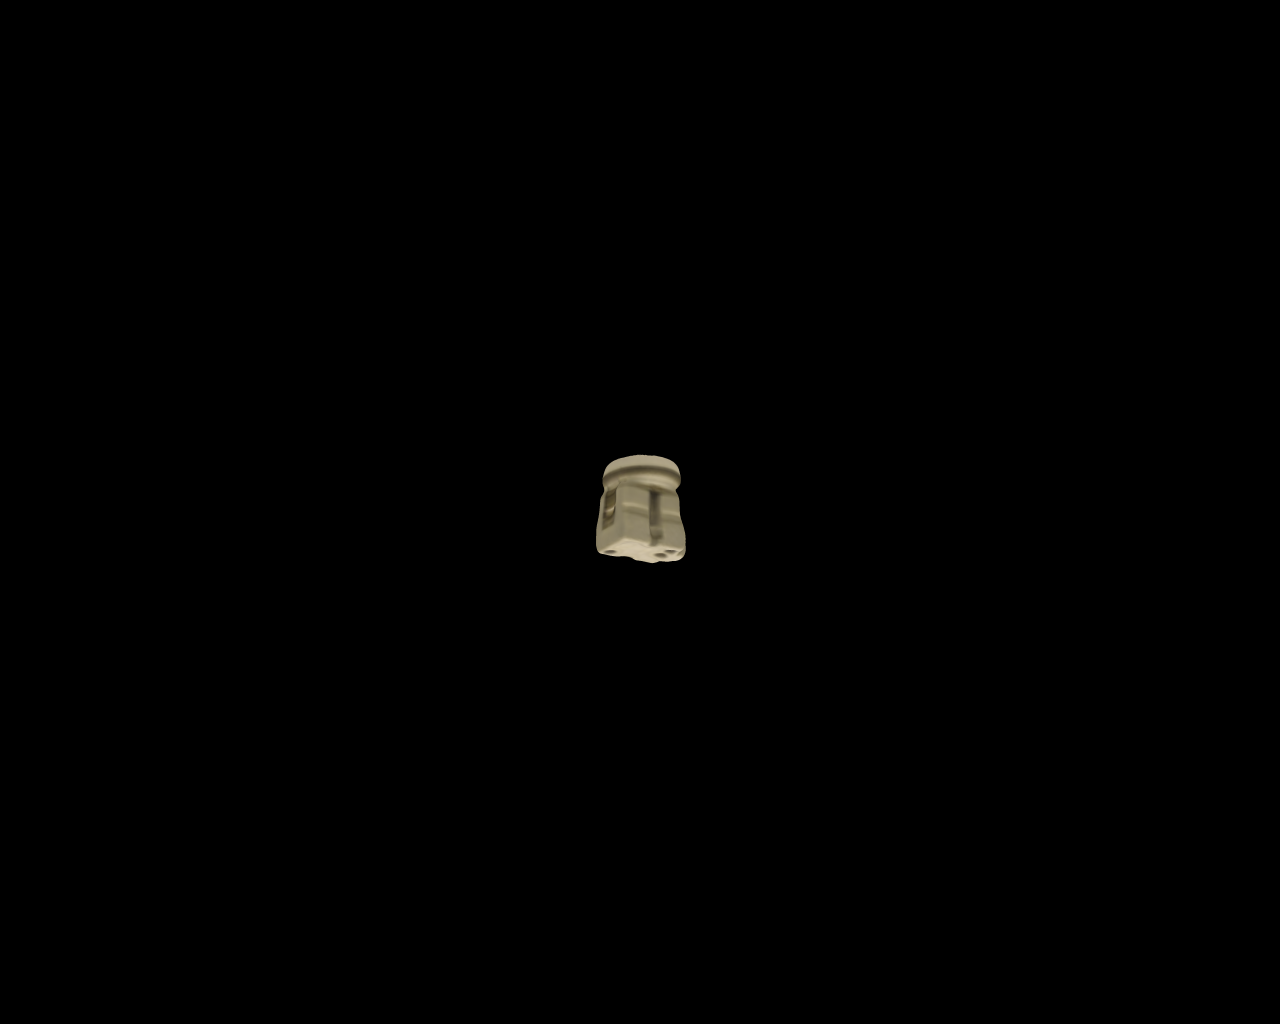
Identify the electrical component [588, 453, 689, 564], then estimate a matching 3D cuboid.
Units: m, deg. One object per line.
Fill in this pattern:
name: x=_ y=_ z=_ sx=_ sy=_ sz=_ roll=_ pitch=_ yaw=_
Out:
electrical component: x=0.001 y=-0.003 z=0.650 sx=0.066 sy=0.055 sz=0.048 roll=12 pitch=-23 yaw=-31
